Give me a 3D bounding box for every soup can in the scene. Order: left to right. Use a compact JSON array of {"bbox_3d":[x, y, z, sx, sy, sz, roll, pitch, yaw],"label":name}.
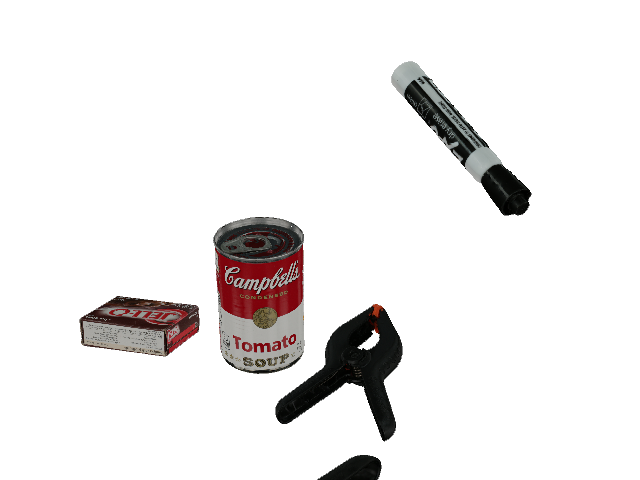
[{"bbox_3d":[-0.046,0.042,0.819,0.068,0.102,0.068,0,28,0],"label":"soup can"}]

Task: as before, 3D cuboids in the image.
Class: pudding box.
[{"bbox_3d":[-0.211,0.099,1.250,0.114,0.039,0.090,3,14,18],"label":"pudding box"}]

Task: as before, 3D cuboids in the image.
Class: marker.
[{"bbox_3d":[0.077,-0.057,0.592,0.020,0.020,0.121,0,42,-40],"label":"marker"}]

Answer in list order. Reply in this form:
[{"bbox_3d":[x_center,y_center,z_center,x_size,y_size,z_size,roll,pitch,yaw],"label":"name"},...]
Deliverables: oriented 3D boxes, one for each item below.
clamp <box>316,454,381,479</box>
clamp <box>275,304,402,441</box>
[{"bbox_3d":[-0.046,0.193,0.642,0.210,0.036,0.164,-4,28,2],"label":"clamp"},{"bbox_3d":[0.044,0.132,1.066,0.120,0.039,0.171,17,47,23],"label":"clamp"}]
